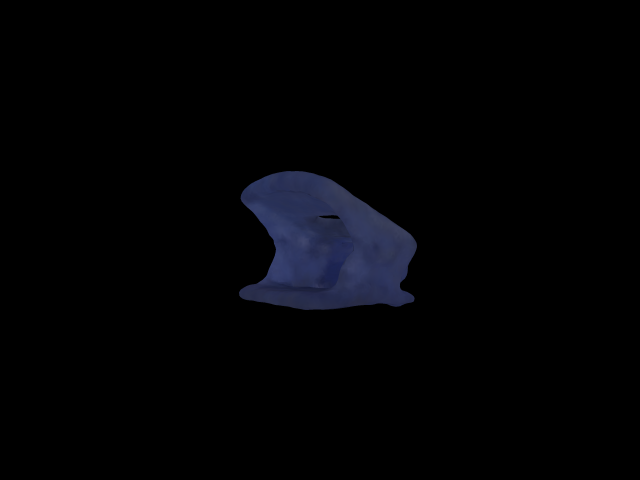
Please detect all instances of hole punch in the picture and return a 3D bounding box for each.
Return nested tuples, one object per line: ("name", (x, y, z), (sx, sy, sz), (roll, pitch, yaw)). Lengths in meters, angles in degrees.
("hole punch", (0.004, 0.001, 0.400), (0.101, 0.091, 0.108), (0, 0, -37))
